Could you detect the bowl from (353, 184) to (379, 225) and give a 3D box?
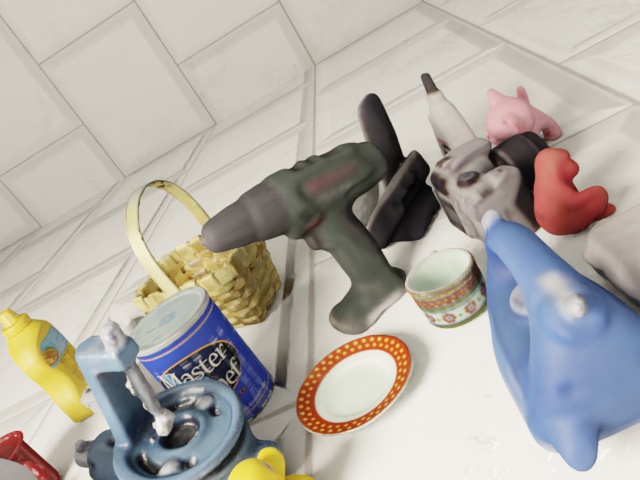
[{"bbox_3d":[0.028,-0.045,0.891,0.167,0.075,0.167,-27,24,13],"label":"bowl"}]

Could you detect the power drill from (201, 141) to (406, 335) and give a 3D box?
[{"bbox_3d":[0.006,0.002,0.655,0.230,0.209,0.075,-42,25,-20],"label":"power drill"}]

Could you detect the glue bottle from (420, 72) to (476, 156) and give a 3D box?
[{"bbox_3d":[0.179,-0.153,0.788,0.037,0.173,0.078,-35,23,-5],"label":"glue bottle"}]

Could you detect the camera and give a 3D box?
[{"bbox_3d":[0.214,-0.076,0.684,0.137,0.101,0.143,-33,23,-2],"label":"camera"}]

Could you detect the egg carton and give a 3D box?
[{"bbox_3d":[0.286,0.017,0.451,0.107,0.069,0.150,-30,23,6],"label":"egg carton"}]

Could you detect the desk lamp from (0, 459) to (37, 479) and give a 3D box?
[{"bbox_3d":[-0.291,0.258,0.518,0.118,0.214,0.202,-43,25,-22],"label":"desk lamp"}]

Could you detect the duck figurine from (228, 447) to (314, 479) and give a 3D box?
[{"bbox_3d":[-0.042,0.216,0.452,0.077,0.086,0.104,-21,26,26],"label":"duck figurine"}]

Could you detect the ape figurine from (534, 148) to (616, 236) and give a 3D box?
[{"bbox_3d":[0.256,-0.056,0.604,0.076,0.092,0.077,-28,24,11],"label":"ape figurine"}]

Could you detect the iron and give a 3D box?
[{"bbox_3d":[0.172,0.042,0.453,0.118,0.142,0.258,-29,23,8],"label":"iron"}]

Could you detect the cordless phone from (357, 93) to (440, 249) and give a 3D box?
[{"bbox_3d":[0.082,-0.094,0.779,0.094,0.185,0.148,-14,29,36],"label":"cordless phone"}]

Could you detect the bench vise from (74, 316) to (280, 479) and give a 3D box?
[{"bbox_3d":[-0.167,0.176,0.516,0.207,0.220,0.121,-27,24,12],"label":"bench vise"}]

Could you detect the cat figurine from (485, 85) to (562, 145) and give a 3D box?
[{"bbox_3d":[0.263,-0.160,0.766,0.067,0.118,0.128,-10,32,42],"label":"cat figurine"}]
